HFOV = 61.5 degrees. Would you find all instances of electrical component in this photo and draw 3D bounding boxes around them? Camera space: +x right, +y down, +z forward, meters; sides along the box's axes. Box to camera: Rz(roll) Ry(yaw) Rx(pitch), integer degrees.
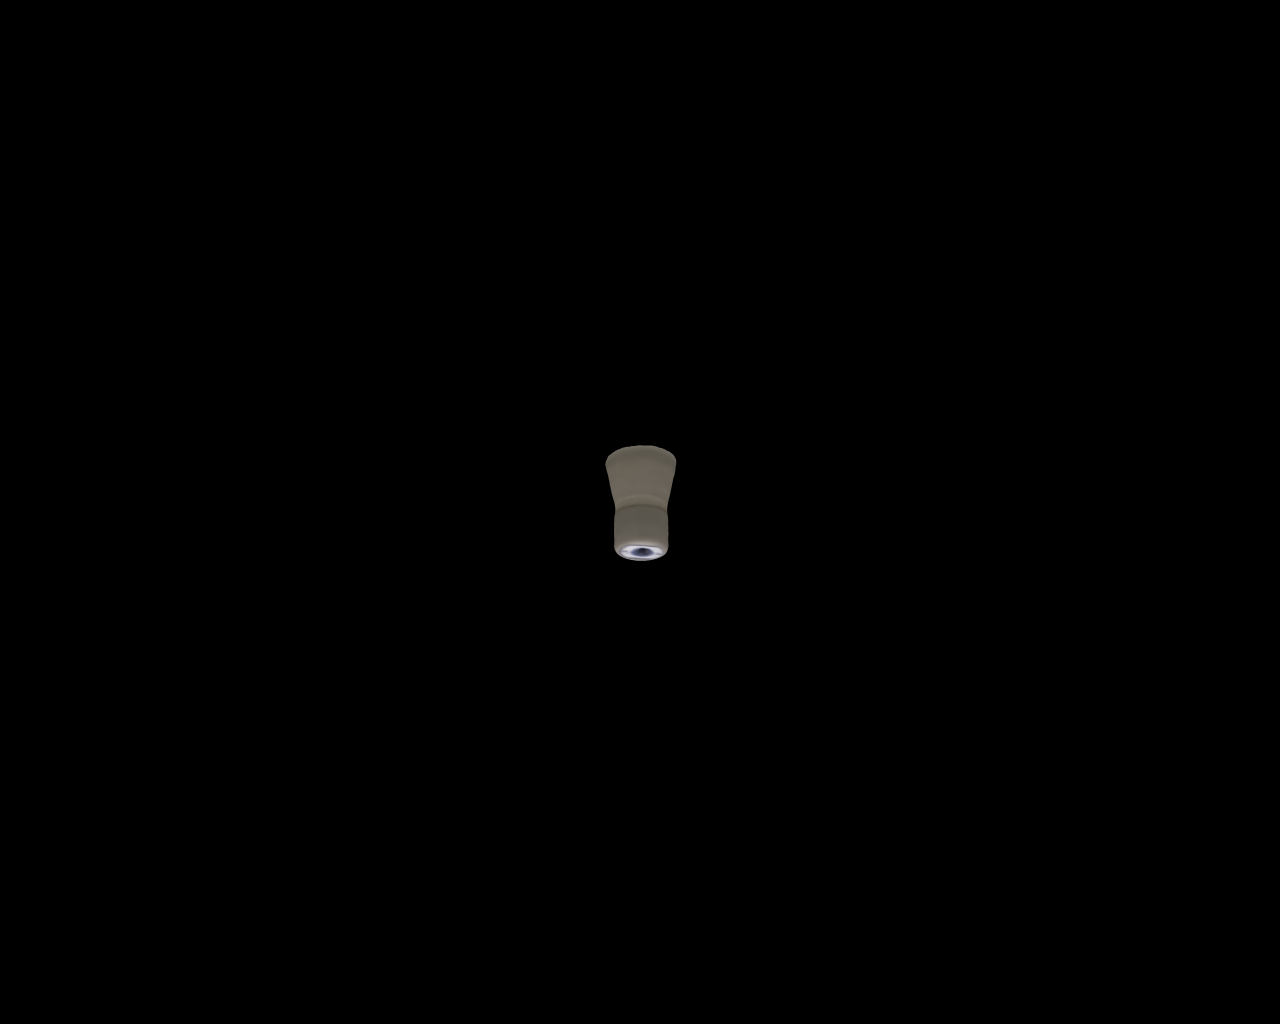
[{"bbox_3d":[0.001,-0.003,0.650,0.044,0.065,0.044,0,-23,0],"label":"electrical component"}]
